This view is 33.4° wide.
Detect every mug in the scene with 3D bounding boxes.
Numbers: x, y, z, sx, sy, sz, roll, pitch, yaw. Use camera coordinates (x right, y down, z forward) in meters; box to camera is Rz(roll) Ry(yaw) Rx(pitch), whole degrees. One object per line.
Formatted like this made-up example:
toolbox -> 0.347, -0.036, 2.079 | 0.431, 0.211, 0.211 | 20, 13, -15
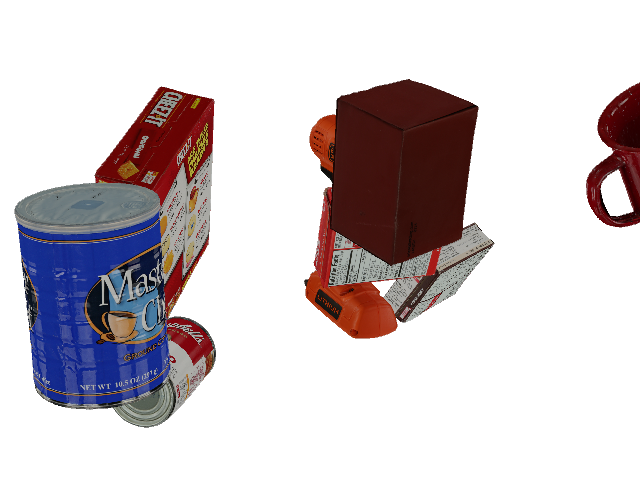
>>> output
mug -> 0.233, -0.050, 0.719 | 0.117, 0.081, 0.093 | -31, 31, -4

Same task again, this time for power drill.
power drill -> 0.045, -0.008, 0.986 | 0.057, 0.188, 0.185 | -6, 25, -29

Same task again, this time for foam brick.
foam brick -> 0.041, -0.036, 0.548 | 0.052, 0.078, 0.051 | -19, 37, -34

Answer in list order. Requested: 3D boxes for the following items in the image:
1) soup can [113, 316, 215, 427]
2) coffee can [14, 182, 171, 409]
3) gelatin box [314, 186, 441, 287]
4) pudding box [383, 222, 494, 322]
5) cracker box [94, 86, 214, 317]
soup can -> -0.145, 0.119, 0.976 | 0.068, 0.068, 0.102 | 0, 17, 16
coffee can -> -0.166, 0.038, 0.787 | 0.103, 0.140, 0.103 | -1, 19, 0
gelatin box -> 0.043, -0.006, 0.758 | 0.089, 0.073, 0.030 | -5, 45, -14
pudding box -> 0.128, 0.035, 1.166 | 0.113, 0.039, 0.090 | -25, -25, -47
cracker box -> -0.175, -0.029, 1.138 | 0.072, 0.214, 0.164 | 15, 44, 9
